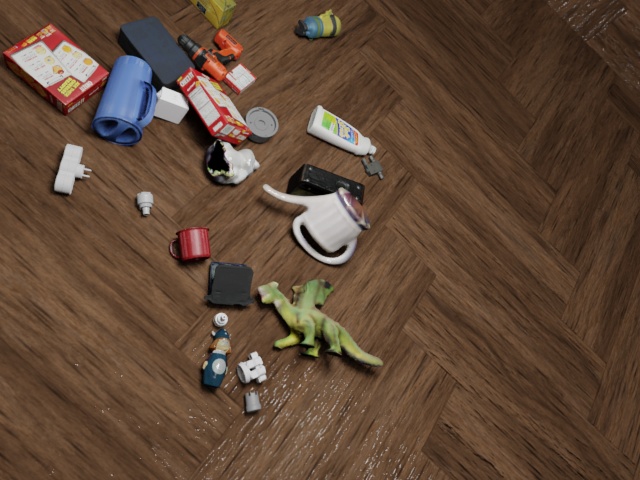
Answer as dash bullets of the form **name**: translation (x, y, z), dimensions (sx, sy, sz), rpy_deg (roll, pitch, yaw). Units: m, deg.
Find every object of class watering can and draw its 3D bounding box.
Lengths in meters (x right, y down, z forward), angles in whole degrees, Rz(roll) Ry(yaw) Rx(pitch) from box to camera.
- **watering can**: translation (0.005, -0.078, 1.546), dimensions (0.344, 0.223, 0.106), rpy_deg (51, 13, -18)

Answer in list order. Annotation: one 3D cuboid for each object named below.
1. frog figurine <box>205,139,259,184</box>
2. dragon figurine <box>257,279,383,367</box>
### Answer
- **frog figurine**: translation (-0.268, -0.237, 1.569), dimensions (0.138, 0.121, 0.160), rpy_deg (52, 23, 10)
- **dragon figurine**: translation (0.002, 0.220, 1.497), dimensions (0.409, 0.120, 0.248), rpy_deg (17, 56, -19)
